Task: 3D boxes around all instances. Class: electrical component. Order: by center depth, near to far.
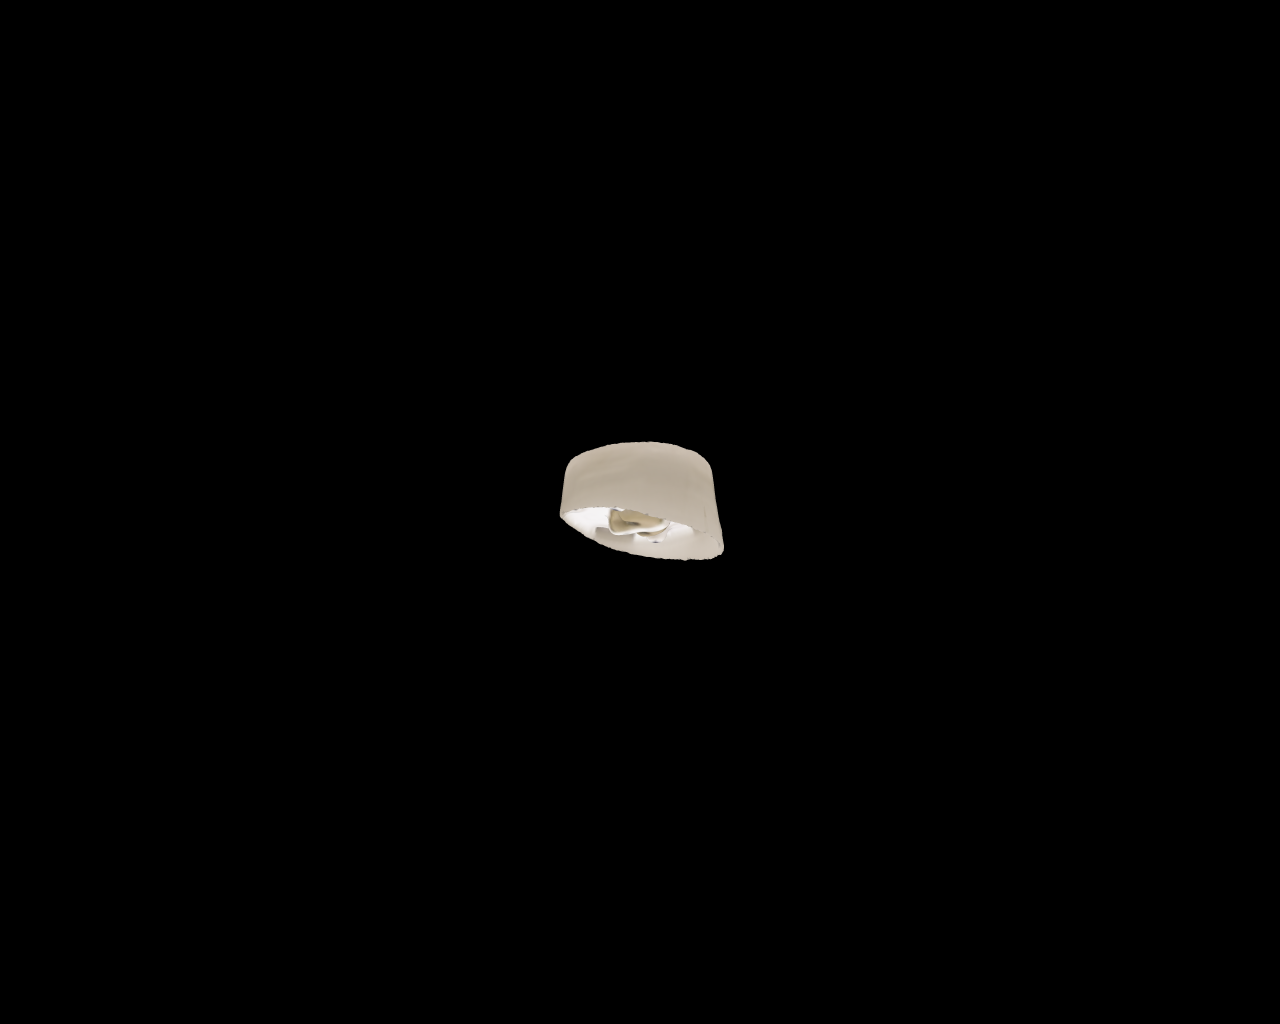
[{"bbox_3d":[0.001,-0.003,0.650,0.099,0.064,0.099,0,-22,0],"label":"electrical component"}]
